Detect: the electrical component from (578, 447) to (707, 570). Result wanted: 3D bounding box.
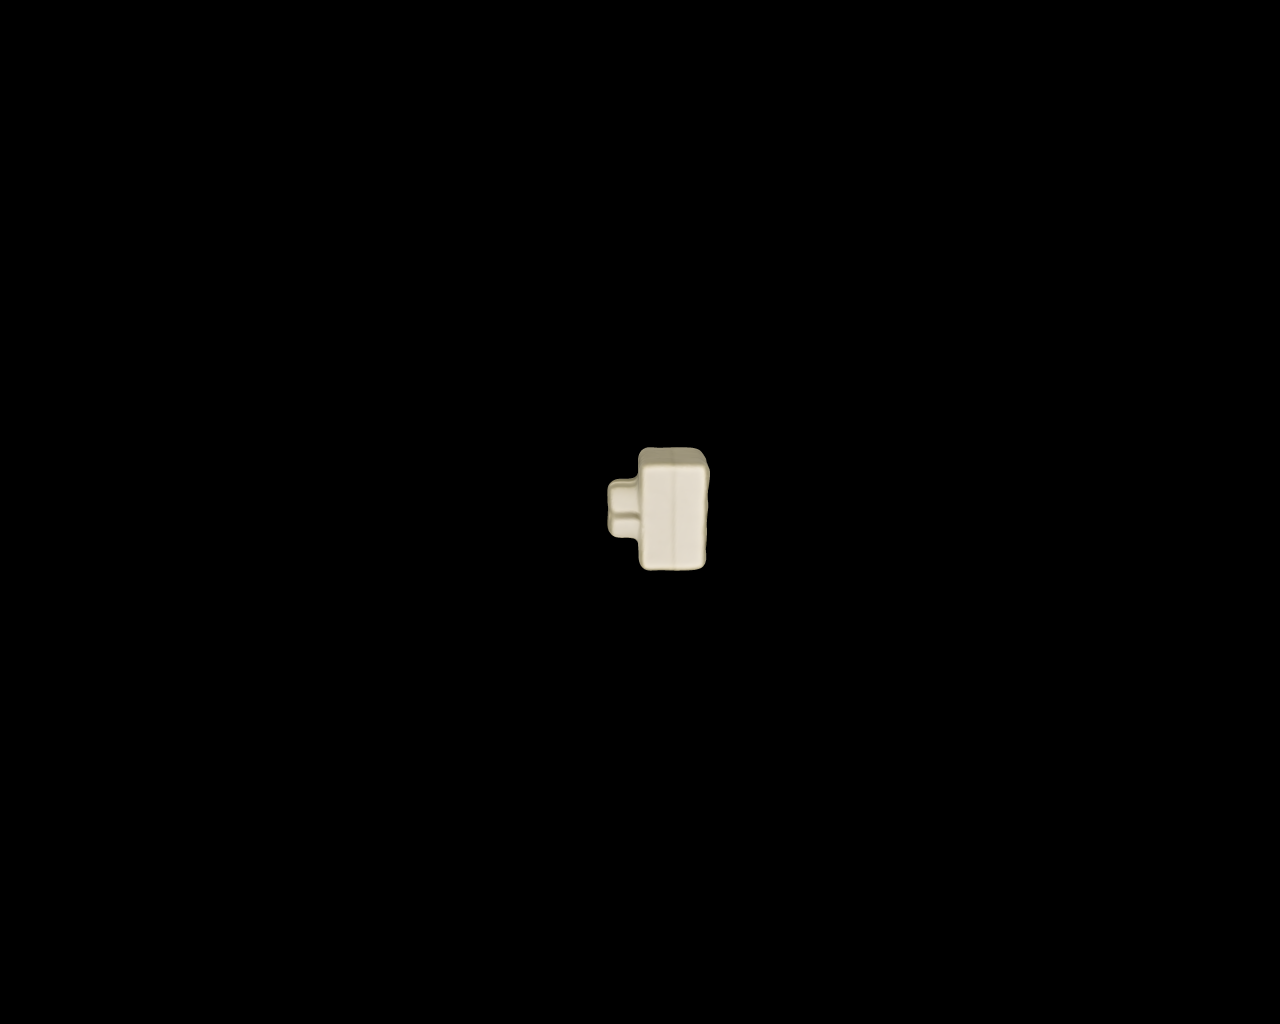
[{"bbox_3d":[0.001,-0.003,0.650,0.077,0.065,0.047,0,16,0],"label":"electrical component"}]
